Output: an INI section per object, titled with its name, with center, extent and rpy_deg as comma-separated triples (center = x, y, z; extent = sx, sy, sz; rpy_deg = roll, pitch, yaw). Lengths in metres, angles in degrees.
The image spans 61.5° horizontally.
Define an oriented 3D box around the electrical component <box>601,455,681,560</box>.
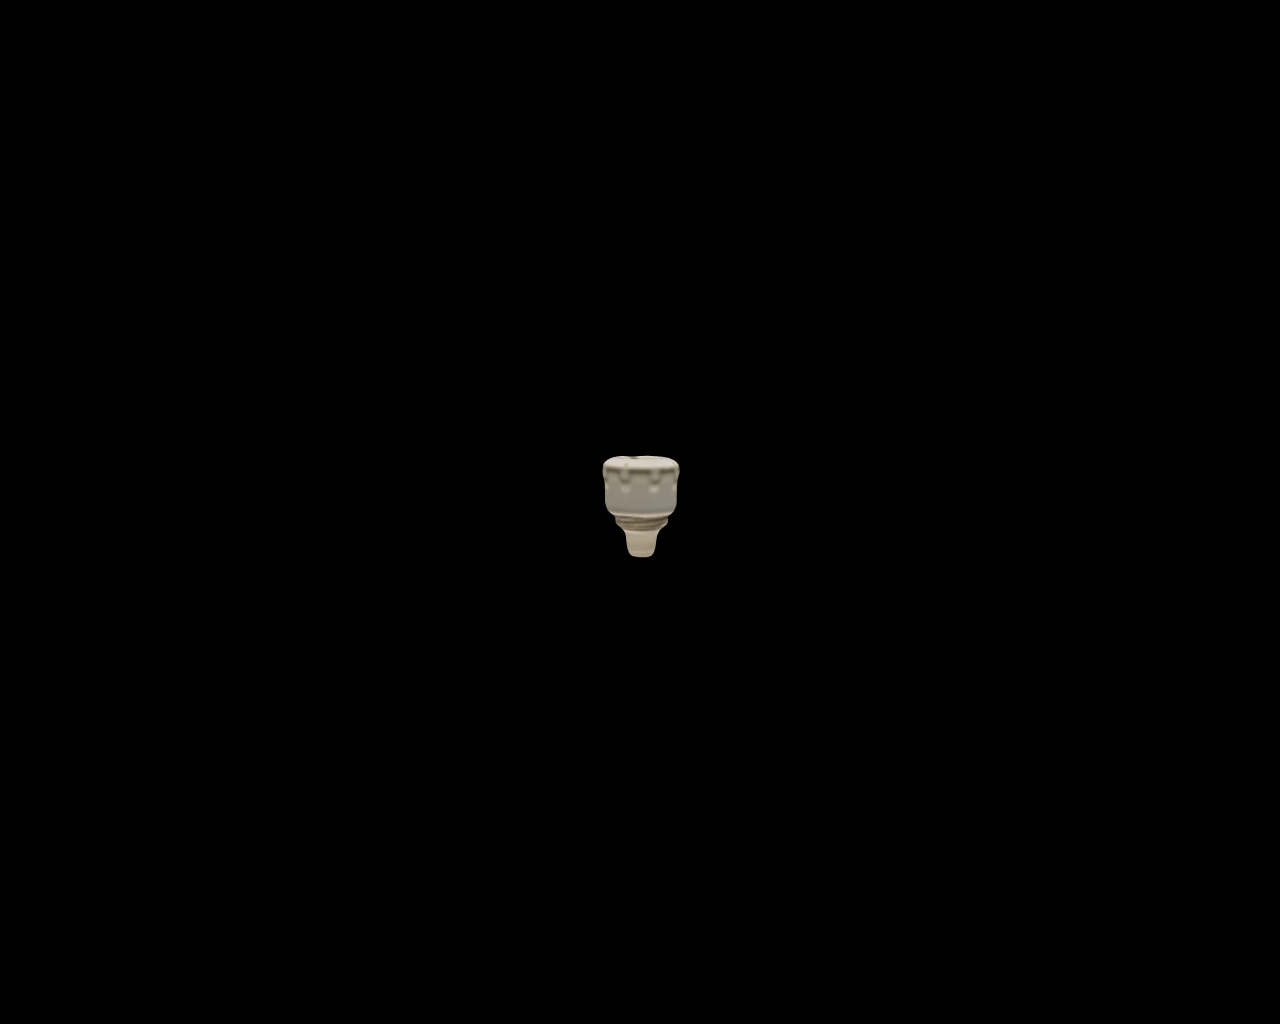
[electrical component]
center = 0.001, -0.003, 0.650
extent = 0.048, 0.062, 0.048
rpy_deg = 0, 8, 0
